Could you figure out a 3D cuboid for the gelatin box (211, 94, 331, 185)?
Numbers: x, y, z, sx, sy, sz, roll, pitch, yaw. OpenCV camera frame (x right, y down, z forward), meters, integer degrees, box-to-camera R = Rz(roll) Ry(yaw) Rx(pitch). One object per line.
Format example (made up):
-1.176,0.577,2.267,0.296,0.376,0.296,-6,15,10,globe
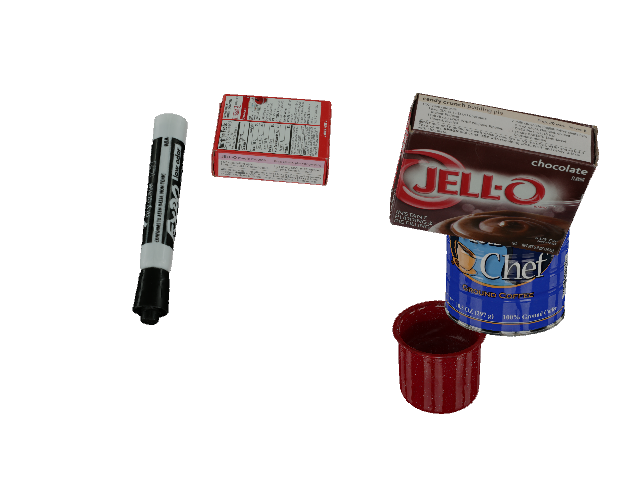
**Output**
-0.037,-0.078,0.826,0.089,0.030,0.073,4,44,-1,gelatin box

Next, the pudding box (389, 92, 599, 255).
0.104,-0.040,0.656,0.113,0.039,0.090,9,-36,2,pudding box

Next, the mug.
0.128,0.115,1.086,0.093,0.081,0.117,20,40,33,mug

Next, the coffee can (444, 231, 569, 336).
0.155,-0.006,0.887,0.103,0.140,0.103,-2,23,0,coffee can

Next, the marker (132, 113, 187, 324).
-0.087,-0.012,0.582,0.020,0.121,0.020,2,-23,1,marker
